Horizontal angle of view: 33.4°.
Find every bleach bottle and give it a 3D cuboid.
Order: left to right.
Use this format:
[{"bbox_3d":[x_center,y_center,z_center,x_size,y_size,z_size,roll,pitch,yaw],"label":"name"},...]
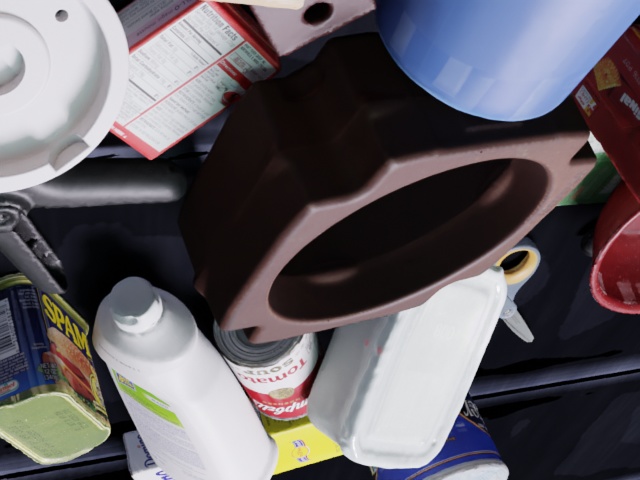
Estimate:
[{"bbox_3d":[-0.094,0.104,0.738,0.068,0.103,0.251,-57,159,-26],"label":"bleach bottle"}]

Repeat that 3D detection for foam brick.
[{"bbox_3d":[-0.016,-0.130,0.473,0.053,0.051,0.078,-27,149,6],"label":"foam brick"}]

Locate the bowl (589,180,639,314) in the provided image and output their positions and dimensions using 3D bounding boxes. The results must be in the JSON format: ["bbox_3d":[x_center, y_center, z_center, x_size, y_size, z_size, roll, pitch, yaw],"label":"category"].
[{"bbox_3d":[0.264,-0.015,0.789,0.162,0.055,0.162,-13,141,-11],"label":"bowl"}]

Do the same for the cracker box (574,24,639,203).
[{"bbox_3d":[0.288,-0.061,0.670,0.213,0.164,0.072,-5,143,-28],"label":"cracker box"}]

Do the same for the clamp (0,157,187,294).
[{"bbox_3d":[-0.154,-0.028,0.551,0.120,0.039,0.171,-36,147,16],"label":"clamp"}]

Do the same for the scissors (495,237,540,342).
[{"bbox_3d":[0.167,0.044,0.895,0.096,0.016,0.201,-38,146,23],"label":"scissors"}]

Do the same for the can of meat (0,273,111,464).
[{"bbox_3d":[-0.175,0.082,0.663,0.057,0.084,0.102,-23,149,1],"label":"can of meat"}]

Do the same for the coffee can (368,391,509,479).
[{"bbox_3d":[0.078,0.149,0.875,0.102,0.140,0.103,-17,148,-11],"label":"coffee can"}]

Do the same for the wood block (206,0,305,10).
[{"bbox_3d":[-0.110,-0.130,0.343,0.205,0.090,0.091,-1,104,-32],"label":"wood block"}]

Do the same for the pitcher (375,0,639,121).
[{"bbox_3d":[0.106,-0.160,0.434,0.149,0.145,0.243,15,141,-13],"label":"pitcher"}]

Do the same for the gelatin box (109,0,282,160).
[{"bbox_3d":[-0.073,-0.087,0.523,0.089,0.030,0.073,-32,148,13],"label":"gelatin box"}]

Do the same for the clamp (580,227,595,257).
[{"bbox_3d":[0.334,-0.016,0.886,0.210,0.036,0.164,-34,139,15],"label":"clamp"}]

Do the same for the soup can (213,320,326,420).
[{"bbox_3d":[-0.032,0.081,0.770,0.068,0.068,0.102,-23,148,-1],"label":"soup can"}]

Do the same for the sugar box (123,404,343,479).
[{"bbox_3d":[-0.068,0.173,0.900,0.176,0.048,0.093,-18,149,-5],"label":"sugar box"}]
